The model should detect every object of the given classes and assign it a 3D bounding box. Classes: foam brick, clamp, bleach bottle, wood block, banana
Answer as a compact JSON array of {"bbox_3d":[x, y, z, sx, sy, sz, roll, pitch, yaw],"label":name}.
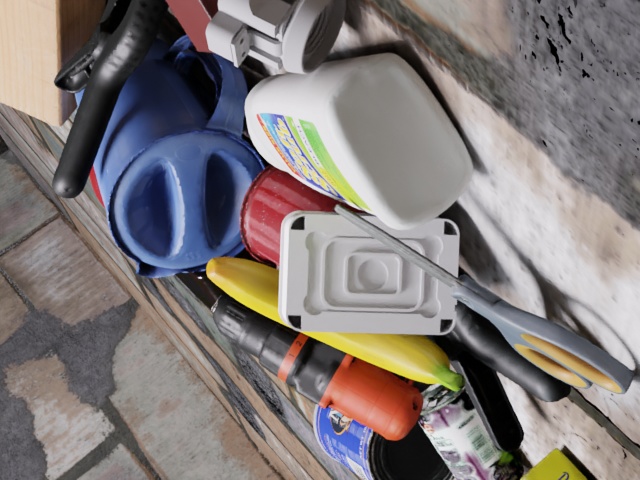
[{"bbox_3d":[-0.066,-0.163,0.728,0.051,0.053,0.078,59,164,-22],"label":"foam brick"},{"bbox_3d":[0.106,0.078,0.780,0.172,0.039,0.120,49,149,27],"label":"clamp"},{"bbox_3d":[0.006,-0.068,0.718,0.102,0.068,0.251,56,168,-15],"label":"bleach bottle"},{"bbox_3d":[-0.164,-0.143,0.843,0.036,0.210,0.164,19,-139,-29],"label":"clamp"},{"bbox_3d":[-0.254,-0.212,0.968,0.091,0.090,0.206,25,145,4],"label":"wood block"},{"bbox_3d":[0.013,0.057,0.767,0.198,0.037,0.069,23,168,7],"label":"banana"}]

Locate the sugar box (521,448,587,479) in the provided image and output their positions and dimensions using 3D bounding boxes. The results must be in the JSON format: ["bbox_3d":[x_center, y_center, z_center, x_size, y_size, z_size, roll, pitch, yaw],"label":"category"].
[{"bbox_3d":[0.198,0.234,0.866,0.093,0.048,0.176,48,168,19],"label":"sugar box"}]

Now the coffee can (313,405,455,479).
[{"bbox_3d":[0.065,0.192,1.062,0.103,0.102,0.140,57,165,-16],"label":"coffee can"}]

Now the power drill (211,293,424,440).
[{"bbox_3d":[0.009,0.096,0.902,0.184,0.057,0.187,32,-172,11],"label":"power drill"}]

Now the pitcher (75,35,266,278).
[{"bbox_3d":[-0.136,-0.097,0.926,0.243,0.149,0.145,57,172,50],"label":"pitcher"}]

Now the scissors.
[{"bbox_3d":[0.099,0.041,0.665,0.202,0.016,0.096,30,168,17],"label":"scissors"}]

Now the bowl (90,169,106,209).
[{"bbox_3d":[-0.200,-0.074,1.156,0.055,0.162,0.162,-12,124,28],"label":"bowl"}]

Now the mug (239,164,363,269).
[{"bbox_3d":[-0.005,0.001,0.825,0.093,0.117,0.082,9,-166,-42],"label":"mug"}]
